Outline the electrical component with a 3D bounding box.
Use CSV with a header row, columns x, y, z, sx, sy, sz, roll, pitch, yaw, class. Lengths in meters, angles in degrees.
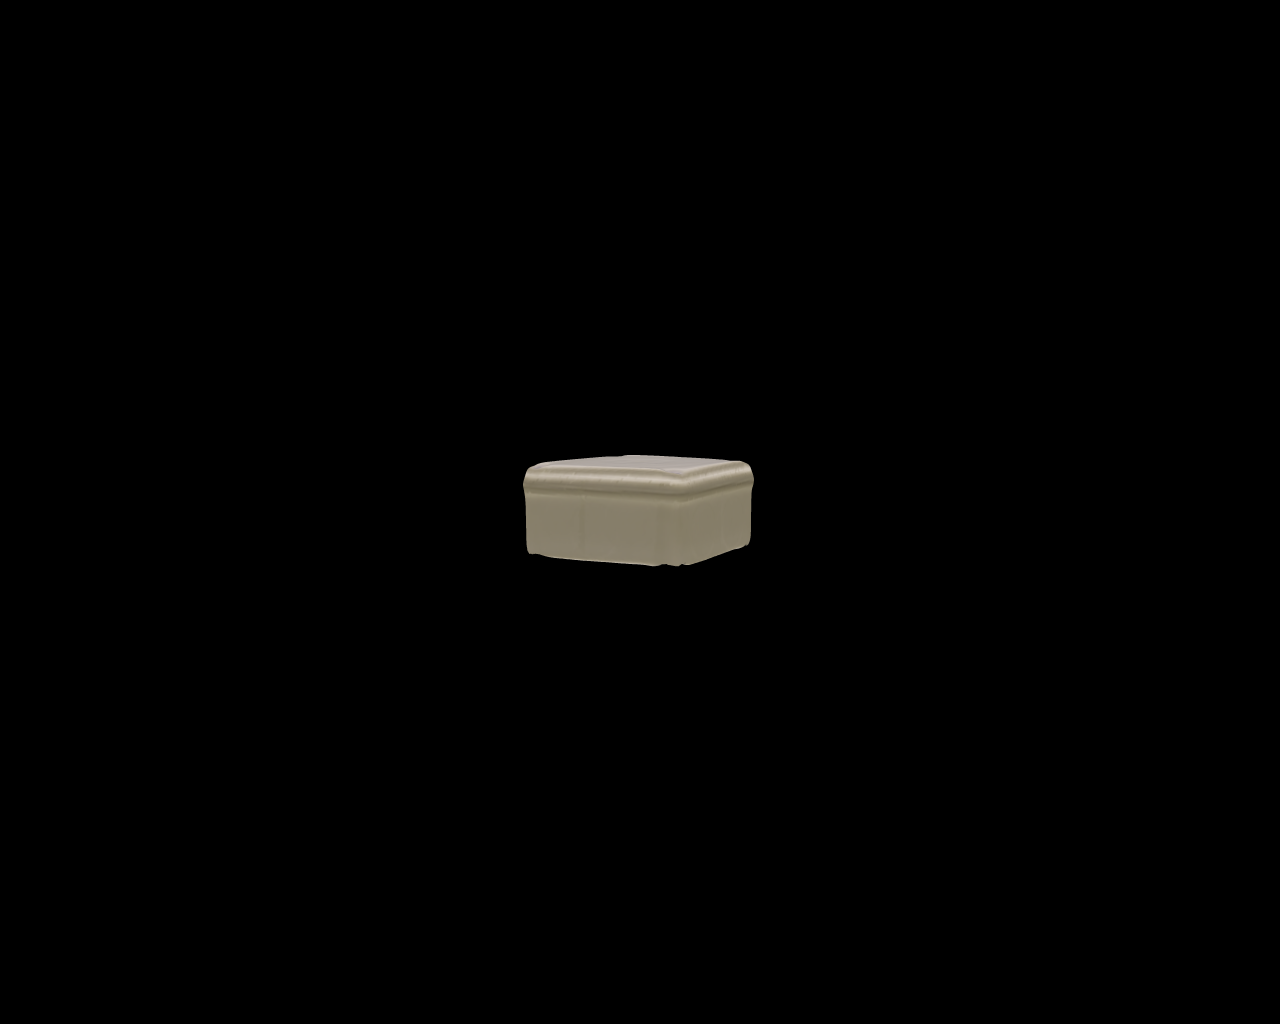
x,y,z,sx,sy,sz,roll,pitch,yaw,class
0.001,-0.003,0.650,0.109,0.056,0.109,4,8,29,electrical component
